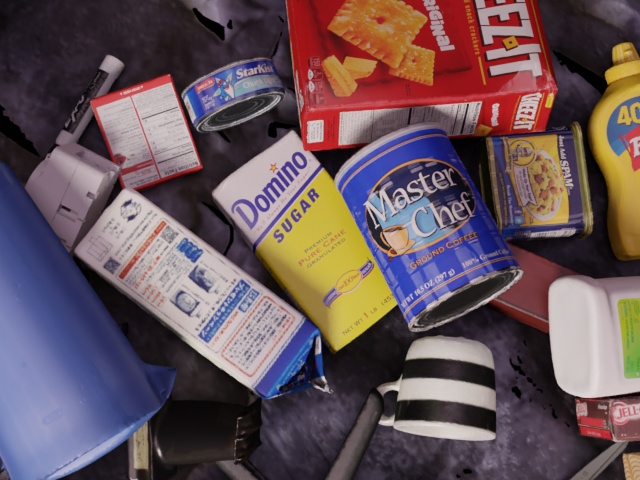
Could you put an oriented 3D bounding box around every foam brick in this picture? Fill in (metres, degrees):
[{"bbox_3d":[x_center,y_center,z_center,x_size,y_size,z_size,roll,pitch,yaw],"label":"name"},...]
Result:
[{"bbox_3d":[0.179,0.042,0.927,0.078,0.053,0.051,23,81,-1],"label":"foam brick"}]

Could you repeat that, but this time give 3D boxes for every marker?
[{"bbox_3d":[-0.211,-0.109,0.945,0.020,0.020,0.121,29,81,1],"label":"marker"}]

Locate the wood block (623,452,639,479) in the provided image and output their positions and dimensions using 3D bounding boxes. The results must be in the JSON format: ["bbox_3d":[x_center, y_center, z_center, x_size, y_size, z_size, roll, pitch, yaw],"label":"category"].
[{"bbox_3d":[0.374,0.215,0.892,0.206,0.090,0.091,-6,82,-3],"label":"wood block"}]

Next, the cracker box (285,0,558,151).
[{"bbox_3d":[0.082,-0.170,0.922,0.213,0.072,0.164,-5,64,-2],"label":"cracker box"}]

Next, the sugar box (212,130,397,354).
[{"bbox_3d":[-0.006,0.001,0.926,0.093,0.048,0.176,-38,87,-9],"label":"sugar box"}]

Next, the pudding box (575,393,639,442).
[{"bbox_3d":[0.283,0.146,0.898,0.113,0.090,0.039,-2,84,-5],"label":"pudding box"}]

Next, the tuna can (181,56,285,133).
[{"bbox_3d":[-0.074,-0.125,0.921,0.086,0.086,0.034,-21,85,-6],"label":"tuna can"}]

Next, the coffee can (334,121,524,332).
[{"bbox_3d":[0.087,-0.011,0.868,0.102,0.103,0.140,-25,73,-7],"label":"coffee can"}]

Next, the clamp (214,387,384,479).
[{"bbox_3d":[-0.005,0.228,0.889,0.164,0.036,0.210,-17,84,7],"label":"clamp"}]

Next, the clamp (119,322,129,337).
[{"bbox_3d":[-0.246,0.105,0.902,0.120,0.039,0.171,28,82,5],"label":"clamp"}]

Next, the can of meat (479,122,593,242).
[{"bbox_3d":[0.187,-0.048,0.939,0.084,0.057,0.102,-5,81,-2],"label":"can of meat"}]

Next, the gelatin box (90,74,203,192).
[{"bbox_3d":[-0.150,-0.092,0.933,0.073,0.030,0.089,-19,99,-4],"label":"gelatin box"}]

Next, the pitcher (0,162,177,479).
[{"bbox_3d":[-0.241,0.069,0.826,0.145,0.149,0.243,-35,84,32],"label":"pitcher"}]

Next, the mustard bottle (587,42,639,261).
[{"bbox_3d":[0.290,-0.083,0.949,0.096,0.058,0.191,-10,82,-4],"label":"mustard bottle"}]

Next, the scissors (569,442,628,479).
[{"bbox_3d":[0.197,0.254,0.914,0.201,0.016,0.096,-24,85,-6],"label":"scissors"}]

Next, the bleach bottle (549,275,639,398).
[{"bbox_3d":[0.317,0.070,0.903,0.250,0.068,0.102,-5,93,-21],"label":"bleach bottle"}]
